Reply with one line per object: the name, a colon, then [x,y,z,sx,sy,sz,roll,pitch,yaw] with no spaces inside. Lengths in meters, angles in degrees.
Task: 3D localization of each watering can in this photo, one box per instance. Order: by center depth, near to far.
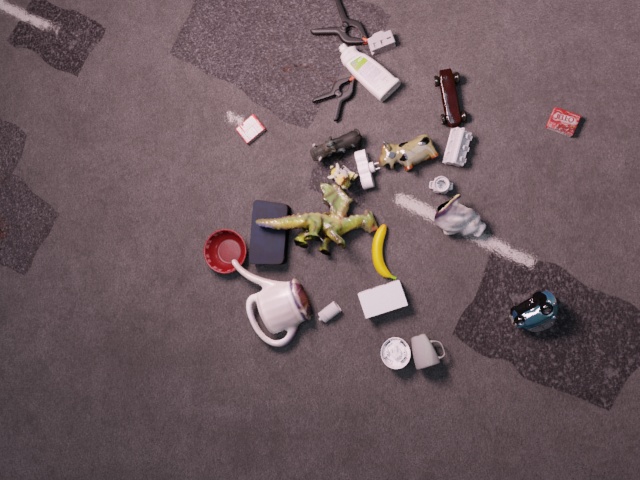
watering can: [-0.163,0.199,1.801,0.224,0.104,0.347,-22,91,7]

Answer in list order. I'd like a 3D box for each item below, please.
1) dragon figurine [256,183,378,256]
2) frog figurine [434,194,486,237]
dragon figurine: [0.005,-0.090,1.798,0.410,0.120,0.247,20,66,2]
frog figurine: [0.467,-0.058,1.723,0.159,0.125,0.135,48,128,0]
